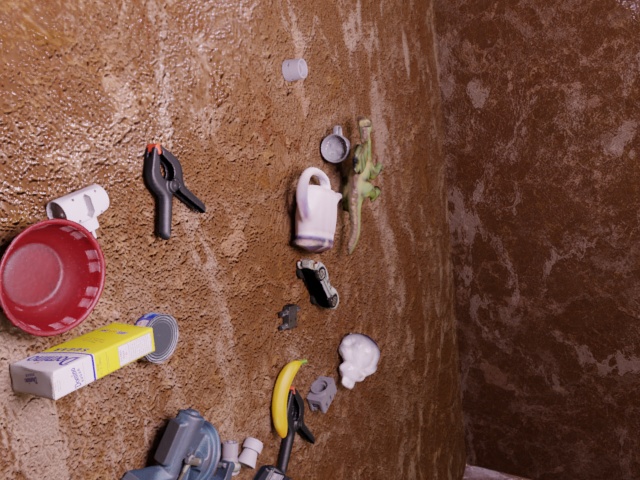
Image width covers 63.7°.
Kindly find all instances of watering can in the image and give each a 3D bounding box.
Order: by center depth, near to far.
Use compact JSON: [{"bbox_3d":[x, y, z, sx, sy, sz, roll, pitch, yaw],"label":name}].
[{"bbox_3d":[0.004,-0.071,1.413,0.345,0.104,0.226,24,69,-70],"label":"watering can"}]

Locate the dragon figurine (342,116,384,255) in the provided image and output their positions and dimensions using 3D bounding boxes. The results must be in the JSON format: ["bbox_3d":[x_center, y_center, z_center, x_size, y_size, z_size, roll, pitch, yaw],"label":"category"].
[{"bbox_3d":[0.109,-0.184,1.522,0.238,0.122,0.418,66,30,-61],"label":"dragon figurine"}]

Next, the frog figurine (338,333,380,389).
[{"bbox_3d":[0.110,0.377,1.610,0.136,0.121,0.163,45,53,-11],"label":"frog figurine"}]
